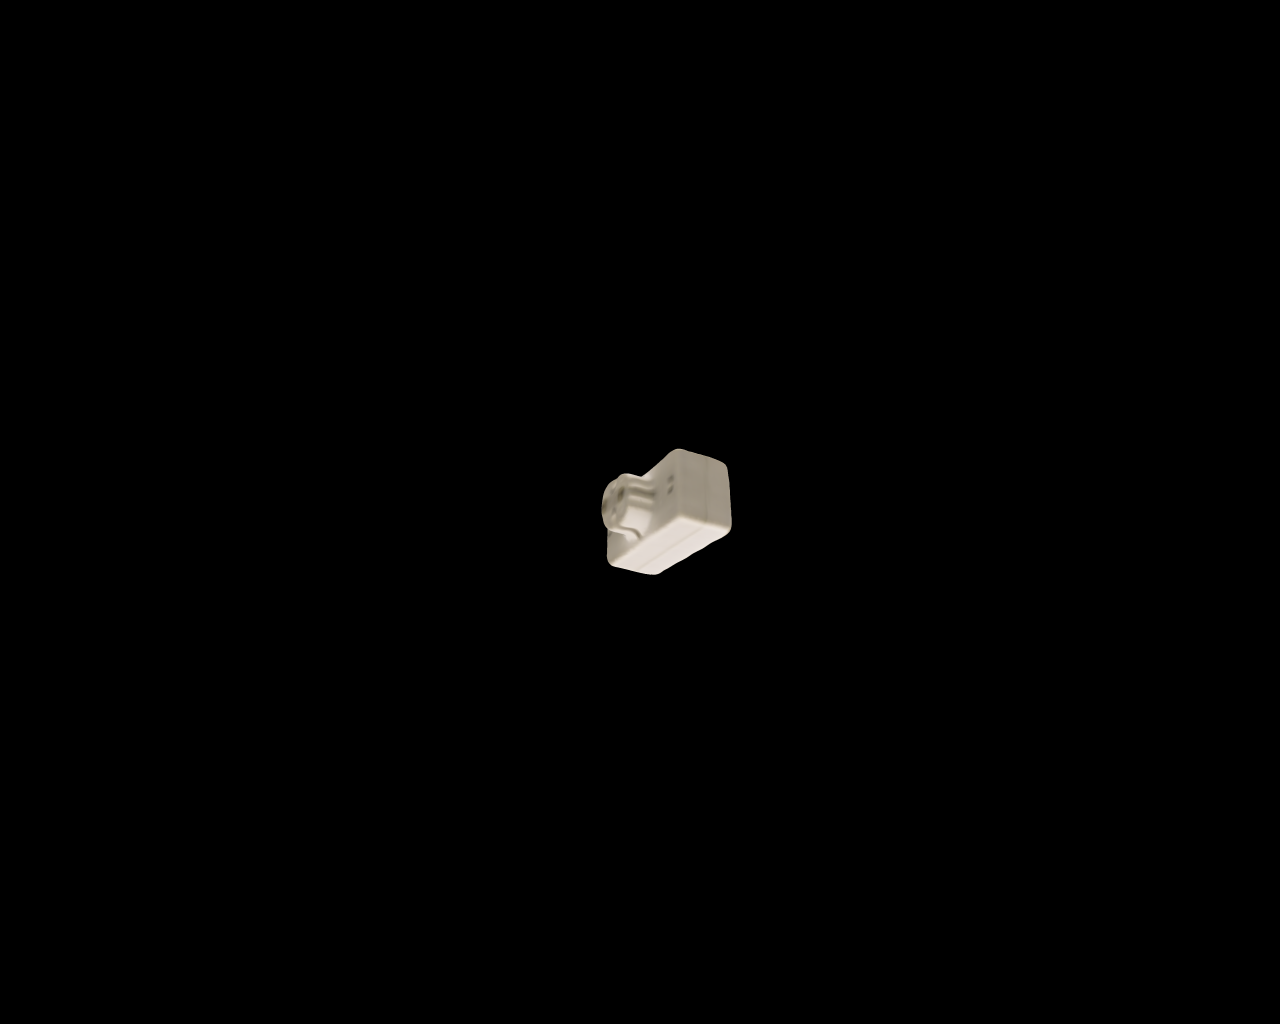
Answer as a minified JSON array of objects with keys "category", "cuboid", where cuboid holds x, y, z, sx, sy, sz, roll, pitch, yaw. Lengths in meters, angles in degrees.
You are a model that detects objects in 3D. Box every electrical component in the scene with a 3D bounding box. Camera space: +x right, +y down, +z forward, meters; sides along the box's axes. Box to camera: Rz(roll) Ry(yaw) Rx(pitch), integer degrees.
[{"category":"electrical component","cuboid":[0.001,-0.003,0.650,0.076,0.047,0.083,15,-30,-28]}]
